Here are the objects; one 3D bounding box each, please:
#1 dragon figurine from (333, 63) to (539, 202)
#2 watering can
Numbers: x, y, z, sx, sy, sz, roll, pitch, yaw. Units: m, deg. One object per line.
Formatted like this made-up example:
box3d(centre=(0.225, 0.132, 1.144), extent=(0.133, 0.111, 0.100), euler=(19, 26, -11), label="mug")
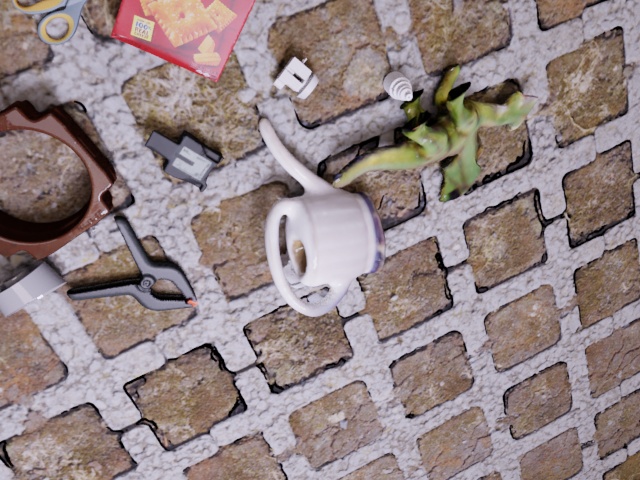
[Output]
box3d(centre=(0.228, -0.161, 0.953), extent=(0.410, 0.124, 0.238), euler=(-39, 126, -1), label="dragon figurine")
box3d(centre=(0.003, -0.046, 0.907), extent=(0.225, 0.103, 0.348), euler=(-8, 90, -30), label="watering can")
